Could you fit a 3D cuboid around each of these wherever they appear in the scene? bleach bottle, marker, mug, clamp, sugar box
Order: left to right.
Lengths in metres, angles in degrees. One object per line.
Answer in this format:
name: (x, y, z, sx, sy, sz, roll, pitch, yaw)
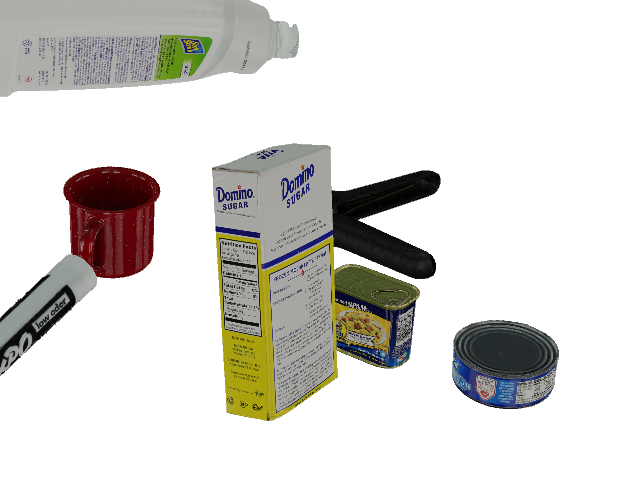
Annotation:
marker: (-0.137, 0.049, 0.440, 0.020, 0.020, 0.121, 0, 36, 39)
mug: (-0.208, -0.010, 1.047, 0.093, 0.081, 0.117, 9, 31, 5)
bleach bottle: (-0.144, -0.165, 0.885, 0.250, 0.068, 0.103, -1, -27, -15)
sugar box: (-0.030, 0.027, 0.740, 0.048, 0.176, 0.093, 5, 17, 31)
clamp: (0.011, -0.025, 0.966, 0.210, 0.036, 0.164, 6, 31, 13)

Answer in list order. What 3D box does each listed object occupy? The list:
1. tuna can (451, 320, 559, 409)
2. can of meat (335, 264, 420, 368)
tuna can: (0.151, 0.102, 0.879, 0.086, 0.034, 0.086, 1, 27, -1)
can of meat: (0.055, 0.084, 1.171, 0.102, 0.084, 0.057, 20, 31, 30)
